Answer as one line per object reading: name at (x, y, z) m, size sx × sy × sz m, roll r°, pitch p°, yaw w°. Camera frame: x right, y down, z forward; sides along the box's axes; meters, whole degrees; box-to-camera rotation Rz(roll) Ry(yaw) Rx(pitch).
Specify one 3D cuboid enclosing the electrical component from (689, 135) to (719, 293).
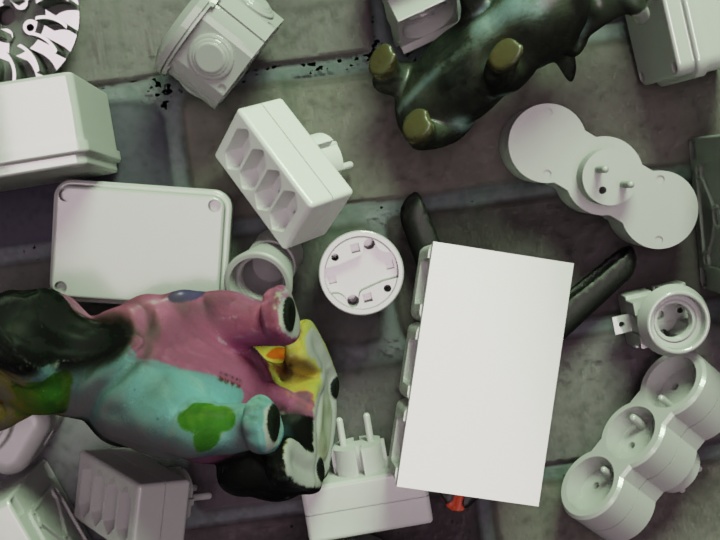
electrical component at (0.258, -0.037, 0.695) m, size 0.056 × 0.108 × 0.108 m, roll -6°, pitch 95°, yaw 1°

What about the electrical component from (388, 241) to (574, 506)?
electrical component at (0.074, 0.063, 0.680) m, size 0.089 × 0.062 × 0.150 m, roll 9°, pitch 88°, yaw -4°

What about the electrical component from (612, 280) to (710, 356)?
electrical component at (0.206, 0.032, 0.724) m, size 0.066 × 0.055 × 0.048 m, roll -12°, pitch 95°, yaw -1°

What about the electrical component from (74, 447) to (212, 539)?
electrical component at (-0.136, 0.151, 0.717) m, size 0.076 × 0.083 × 0.047 m, roll 3°, pitch 96°, yaw -41°

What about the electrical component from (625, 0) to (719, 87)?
electrical component at (0.209, -0.180, 0.696) m, size 0.057 × 0.078 × 0.113 m, roll -15°, pitch 95°, yaw -4°

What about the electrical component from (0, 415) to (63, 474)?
electrical component at (-0.250, 0.090, 0.710) m, size 0.095 × 0.059 × 0.053 m, roll 31°, pitch 93°, yaw -4°

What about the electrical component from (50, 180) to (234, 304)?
electrical component at (-0.141, -0.017, 0.706) m, size 0.113 × 0.057 × 0.078 m, roll 4°, pitch 95°, yaw -3°

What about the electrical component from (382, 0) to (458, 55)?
electrical component at (0.033, -0.183, 0.694) m, size 0.042 × 0.081 × 0.063 m, roll -24°, pitch 73°, yaw 0°

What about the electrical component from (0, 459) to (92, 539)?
electrical component at (-0.212, 0.191, 0.695) m, size 0.056 × 0.109 × 0.108 m, roll -28°, pitch 95°, yaw -2°

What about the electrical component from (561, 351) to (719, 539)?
electrical component at (0.207, 0.128, 0.736) m, size 0.074 × 0.052 × 0.138 m, roll 37°, pitch 93°, yaw -28°

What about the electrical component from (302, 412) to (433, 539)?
electrical component at (0.001, 0.135, 0.729) m, size 0.083 × 0.047 × 0.075 m, roll -9°, pitch 95°, yaw -1°

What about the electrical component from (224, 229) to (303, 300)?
electrical component at (-0.060, -0.002, 0.706) m, size 0.044 × 0.065 × 0.044 m, roll 3°, pitch 111°, yaw 8°

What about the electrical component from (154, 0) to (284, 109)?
electrical component at (-0.090, -0.147, 0.686) m, size 0.051 × 0.080 × 0.080 m, roll 38°, pitch 92°, yaw -10°

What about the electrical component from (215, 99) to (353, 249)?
electrical component at (-0.037, -0.068, 0.705) m, size 0.076 × 0.047 × 0.083 m, roll -23°, pitch 69°, yaw -41°

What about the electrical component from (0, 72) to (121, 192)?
electrical component at (-0.216, -0.083, 0.672) m, size 0.109 × 0.108 × 0.056 m, roll -9°, pitch 93°, yaw -1°

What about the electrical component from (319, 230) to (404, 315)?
electrical component at (0.000, 0.000, 0.718) m, size 0.055 × 0.047 × 0.055 m, roll 0°, pitch 95°, yaw -2°

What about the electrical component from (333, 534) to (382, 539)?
electrical component at (-0.009, 0.230, 0.730) m, size 0.108 × 0.060 × 0.108 m, roll 0°, pitch 95°, yaw -2°

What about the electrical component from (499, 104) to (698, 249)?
electrical component at (0.160, -0.061, 0.706) m, size 0.138 × 0.073 × 0.052 m, roll 30°, pitch 93°, yaw -4°
